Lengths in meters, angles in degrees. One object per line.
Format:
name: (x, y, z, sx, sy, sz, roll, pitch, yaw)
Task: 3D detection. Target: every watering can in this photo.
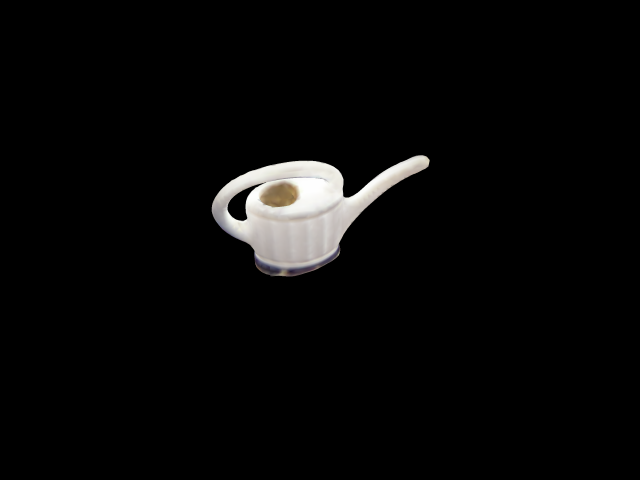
watering can: (0.003, -0.043, 0.850, 0.348, 0.106, 0.219, -7, -41, -6)
